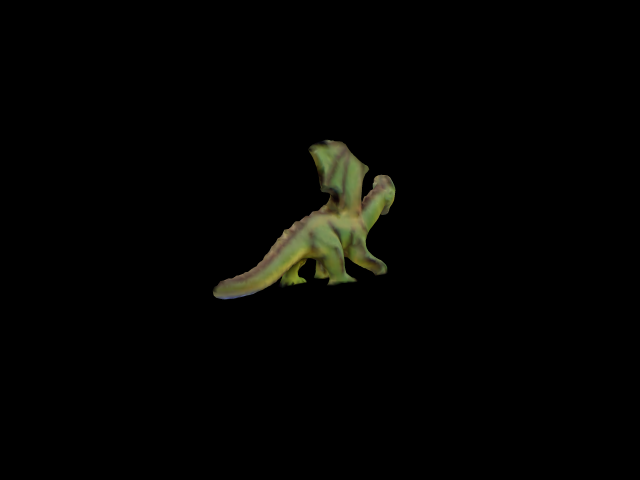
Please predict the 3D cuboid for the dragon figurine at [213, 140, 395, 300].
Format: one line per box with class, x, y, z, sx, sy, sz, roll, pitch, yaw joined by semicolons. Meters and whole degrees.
dragon figurine;0.003;-0.043;0.850;0.122;0.242;0.411;3;5;43
